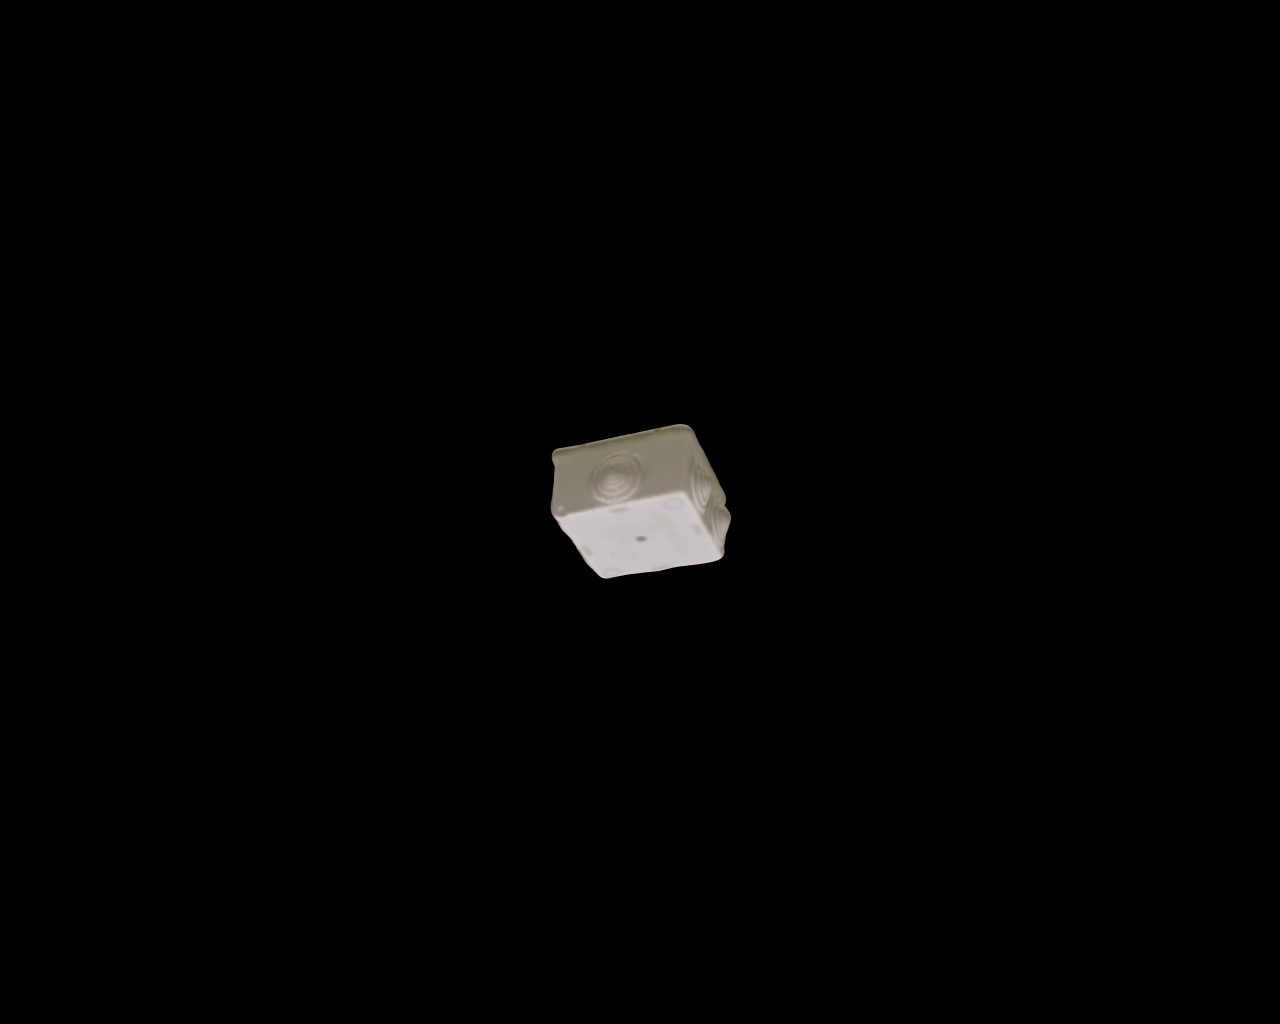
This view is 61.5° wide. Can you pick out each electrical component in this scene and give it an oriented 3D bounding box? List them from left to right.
[{"bbox_3d":[0.001,-0.003,0.650,0.100,0.048,0.099,-10,-34,15],"label":"electrical component"}]
